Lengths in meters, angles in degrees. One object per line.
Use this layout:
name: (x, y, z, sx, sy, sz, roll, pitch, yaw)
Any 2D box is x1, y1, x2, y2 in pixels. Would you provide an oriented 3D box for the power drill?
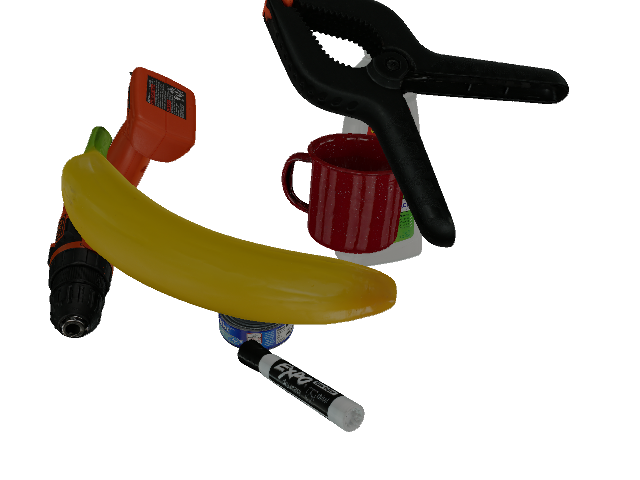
power drill: (-0.167, -0.034, 0.868, 0.057, 0.188, 0.184, 23, 29, -24)

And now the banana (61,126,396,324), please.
banana: (-0.060, -0.001, 0.519, 0.198, 0.069, 0.037, 29, -29, 22)

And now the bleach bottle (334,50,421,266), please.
bleach bottle: (0.060, -0.100, 1.181, 0.102, 0.251, 0.068, -10, 24, -13)

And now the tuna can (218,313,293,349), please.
tuna can: (-0.072, 0.084, 1.191, 0.086, 0.034, 0.086, 1, 36, -1)

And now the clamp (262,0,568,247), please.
clamp: (0.044, -0.097, 0.705, 0.210, 0.164, 0.036, 30, -30, 6)

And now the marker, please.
marker: (-0.017, 0.094, 0.714, 0.020, 0.020, 0.121, 0, 17, -41)

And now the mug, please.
mug: (0.020, -0.043, 0.943, 0.117, 0.081, 0.093, 13, 27, 14)
